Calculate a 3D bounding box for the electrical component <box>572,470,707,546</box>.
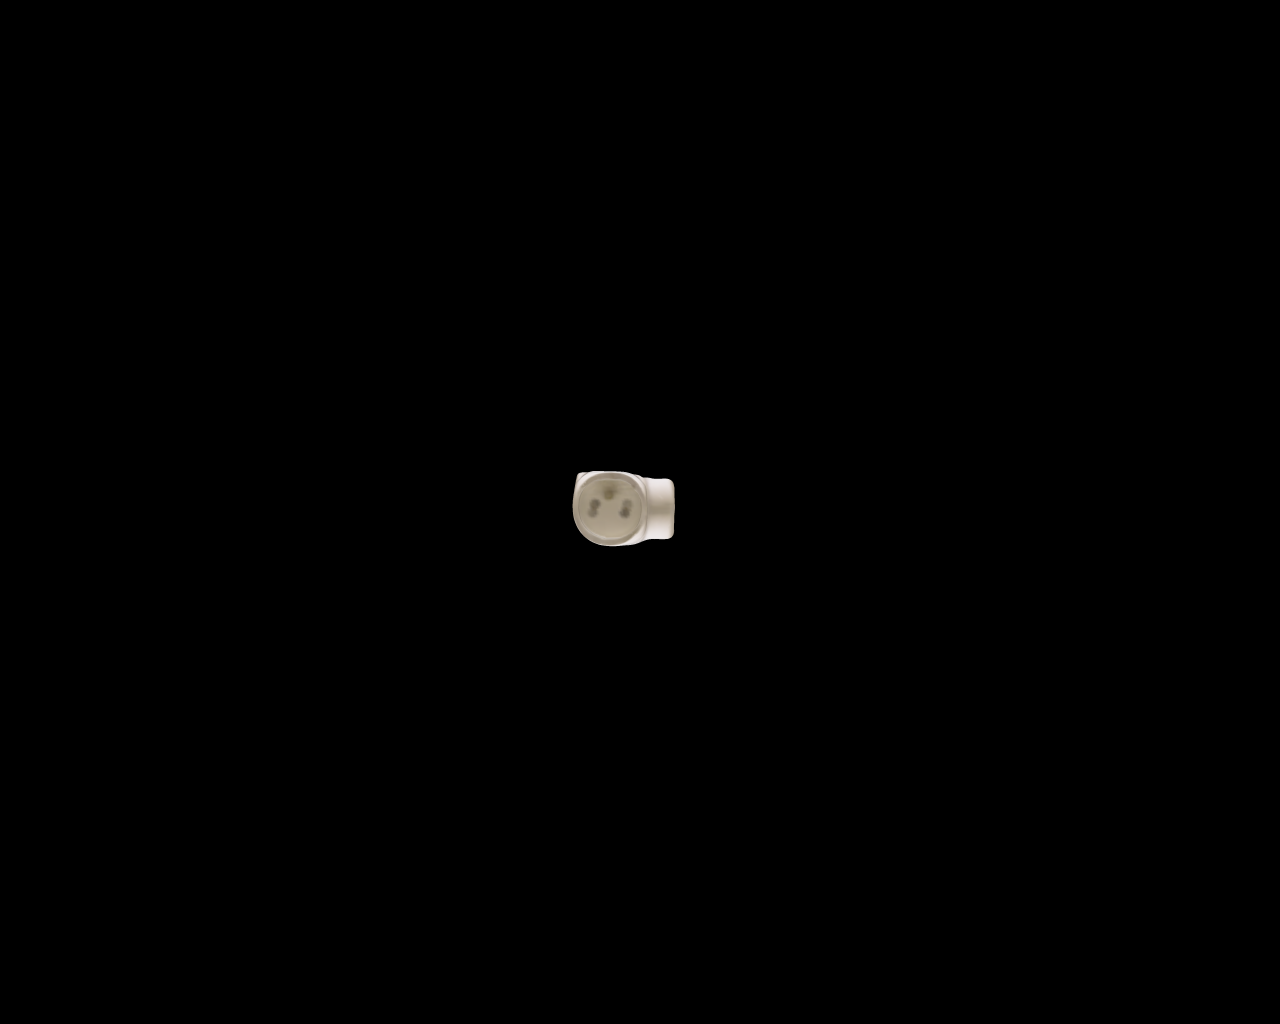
[{"bbox_3d":[0.001,-0.003,0.650,0.079,0.044,0.077,0,0,0],"label":"electrical component"}]
